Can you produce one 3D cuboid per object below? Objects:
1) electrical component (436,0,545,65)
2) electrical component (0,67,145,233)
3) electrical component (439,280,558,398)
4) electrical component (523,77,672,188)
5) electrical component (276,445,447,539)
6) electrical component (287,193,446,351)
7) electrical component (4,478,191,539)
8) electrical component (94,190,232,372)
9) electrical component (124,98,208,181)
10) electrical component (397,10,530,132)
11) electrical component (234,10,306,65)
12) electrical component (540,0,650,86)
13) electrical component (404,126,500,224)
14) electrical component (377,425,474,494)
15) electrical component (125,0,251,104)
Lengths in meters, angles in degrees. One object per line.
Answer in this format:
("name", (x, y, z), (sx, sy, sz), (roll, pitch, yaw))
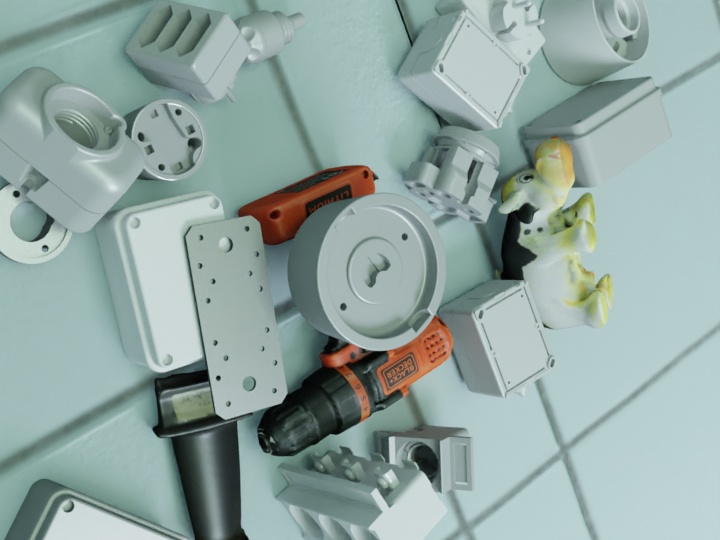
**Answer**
("electrical component", (0.121, -0.207, 0.890), (0.083, 0.076, 0.047), (48, 67, -24))
("electrical component", (-0.189, -0.079, 0.684), (0.095, 0.059, 0.053), (41, 35, -15))
("electrical component", (0.115, 0.062, 0.899), (0.062, 0.061, 0.096), (-28, 103, -27))
("electrical component", (0.209, -0.122, 0.947), (0.113, 0.078, 0.057), (-32, 110, -28))
("electrical component", (0.002, 0.173, 0.793), (0.063, 0.121, 0.078), (-42, 112, -28))
("electrical component", (0.000, 0.000, 0.756), (0.108, 0.060, 0.108), (-2, 94, -34))
("electrical component", (-0.176, 0.196, 0.717), (0.113, 0.057, 0.078), (32, 74, -29))
("electrical component", (-0.128, 0.007, 0.744), (0.078, 0.057, 0.113), (-17, 100, -31))
("electrical component", (-0.140, -0.088, 0.740), (0.055, 0.047, 0.055), (-1, 91, -33))
("electrical component", (0.086, -0.156, 0.877), (0.096, 0.061, 0.061), (36, 73, -28))
("electrical component", (-0.067, -0.175, 0.794), (0.061, 0.035, 0.035), (-30, 107, -32))
("electrical component", (0.215, -0.222, 0.971), (0.099, 0.064, 0.099), (11, 74, -41))
("electrical component", (0.080, -0.080, 0.877), (0.078, 0.058, 0.057), (28, 79, -30))
("electrical component", (0.057, 0.149, 0.858), (0.064, 0.081, 0.042), (-10, 99, -61))
("electrical component", (-0.111, -0.142, 0.752), (0.047, 0.066, 0.076), (-61, 148, -17))
